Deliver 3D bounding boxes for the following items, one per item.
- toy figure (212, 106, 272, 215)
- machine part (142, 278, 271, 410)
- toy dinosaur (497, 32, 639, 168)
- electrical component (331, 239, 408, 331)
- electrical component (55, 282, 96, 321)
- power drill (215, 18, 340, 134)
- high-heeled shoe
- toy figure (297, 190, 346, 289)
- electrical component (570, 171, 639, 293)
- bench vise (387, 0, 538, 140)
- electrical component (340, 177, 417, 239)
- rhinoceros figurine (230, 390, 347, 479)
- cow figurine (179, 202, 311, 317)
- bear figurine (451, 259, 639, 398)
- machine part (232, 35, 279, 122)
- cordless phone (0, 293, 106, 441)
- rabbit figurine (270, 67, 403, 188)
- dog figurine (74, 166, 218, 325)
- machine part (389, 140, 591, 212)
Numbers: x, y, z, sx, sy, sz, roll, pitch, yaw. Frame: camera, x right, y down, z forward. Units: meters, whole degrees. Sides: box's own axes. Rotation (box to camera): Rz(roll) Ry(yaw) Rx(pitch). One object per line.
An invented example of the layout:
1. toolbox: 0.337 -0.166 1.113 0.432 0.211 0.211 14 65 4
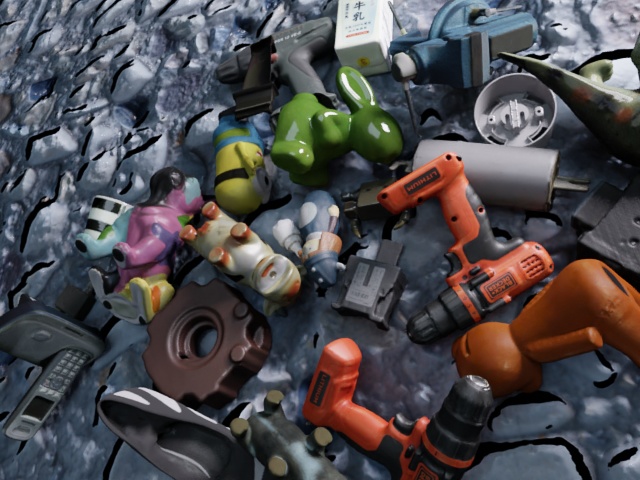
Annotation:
1. toy figure: -0.127 -0.122 0.837 0.089 0.082 0.180 -29 61 20
2. machine part: -0.158 0.139 0.731 0.179 0.056 0.179 -11 61 20
3. toy dinosaur: 0.398 -0.129 0.577 0.405 0.131 0.192 3 62 20
4. electrical component: 0.072 0.049 0.685 0.075 0.047 0.119 18 75 29
5. electrical component: -0.400 0.100 0.873 0.063 0.021 0.094 23 76 31
6. power drill: -0.061 -0.259 0.886 0.232 0.085 0.207 -23 51 12
7. high-heeled shoe: -0.145 0.248 0.616 0.249 0.145 0.086 23 76 32
8. toy figure: -0.001 -0.001 0.721 0.058 0.064 0.154 9 45 -10
9. electrical component: 0.350 -0.006 0.588 0.115 0.058 0.134 -48 57 -7
10. bench vise: 0.166 -0.265 0.752 0.224 0.128 0.241 -33 33 -12
11. electrical component: 0.079 -0.045 0.734 0.102 0.045 0.078 -13 32 14
12. rhinoceros figurine: -0.022 0.251 0.583 0.073 0.111 0.191 -32 46 -31
13. cow figurine: -0.096 0.032 0.734 0.195 0.127 0.085 28 77 46
14. bear figurine: 0.237 0.114 0.555 0.132 0.120 0.196 39 115 -7
15. machine part: -0.095 -0.247 0.826 0.084 0.039 0.139 -8 63 34
16. cordless phone: -0.413 0.183 0.760 0.089 0.146 0.184 16 69 37
17. rabbit figurine: 0.037 -0.150 0.757 0.170 0.121 0.159 5 70 20
18. dog figurine: -0.238 -0.001 0.815 0.109 0.191 0.219 8 34 29
19. machine part: 0.206 -0.083 0.677 0.244 0.079 0.079 10 69 28
